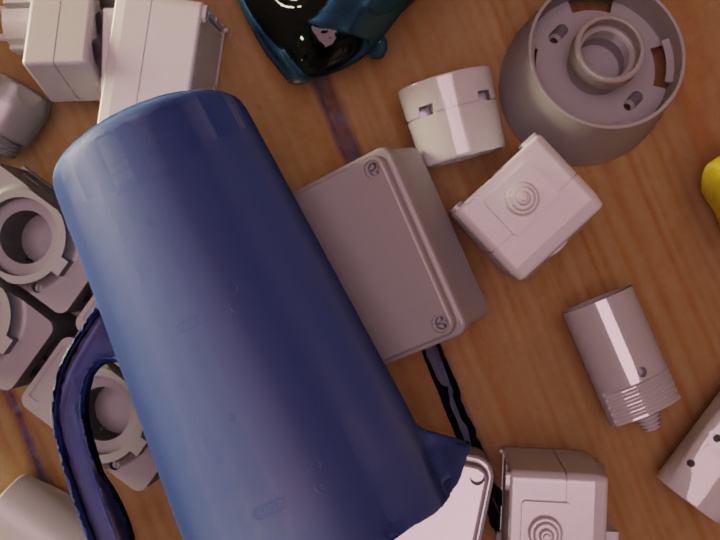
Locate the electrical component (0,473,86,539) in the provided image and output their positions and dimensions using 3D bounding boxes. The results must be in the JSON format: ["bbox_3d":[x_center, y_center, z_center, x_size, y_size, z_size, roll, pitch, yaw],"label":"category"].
[{"bbox_3d":[-0.194,0.177,0.647,0.077,0.044,0.079,34,93,4],"label":"electrical component"}]

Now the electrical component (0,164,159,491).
[{"bbox_3d":[-0.168,0.032,0.639,0.186,0.060,0.105,36,93,4],"label":"electrical component"}]

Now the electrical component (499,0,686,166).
[{"bbox_3d":[0.135,-0.116,0.623,0.099,0.064,0.099,1,79,-4],"label":"electrical component"}]

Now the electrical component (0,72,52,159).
[{"bbox_3d":[-0.219,-0.086,0.652,0.043,0.043,0.062,30,91,5],"label":"electrical component"}]

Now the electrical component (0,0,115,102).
[{"bbox_3d":[-0.187,-0.147,0.637,0.076,0.047,0.083,-1,71,5],"label":"electrical component"}]

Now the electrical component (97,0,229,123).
[{"bbox_3d":[-0.120,-0.108,0.635,0.061,0.062,0.096,9,90,5],"label":"electrical component"}]

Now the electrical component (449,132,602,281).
[{"bbox_3d":[0.093,-0.031,0.598,0.062,0.096,0.061,-43,89,3],"label":"electrical component"}]

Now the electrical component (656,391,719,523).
[{"bbox_3d":[0.224,0.111,0.611,0.079,0.043,0.077,36,93,3],"label":"electrical component"}]

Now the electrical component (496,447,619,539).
[{"bbox_3d":[0.109,0.137,0.595,0.061,0.096,0.061,2,90,5],"label":"electrical component"}]

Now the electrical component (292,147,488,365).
[{"bbox_3d":[0.000,0.000,0.610,0.109,0.056,0.108,-25,87,26],"label":"electrical component"}]

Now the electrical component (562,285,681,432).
[{"bbox_3d":[0.152,0.054,0.618,0.043,0.043,0.081,-23,88,5],"label":"electrical component"}]

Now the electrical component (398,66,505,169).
[{"bbox_3d":[0.054,-0.087,0.623,0.055,0.055,0.047,-15,92,5],"label":"electrical component"}]

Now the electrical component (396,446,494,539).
[{"bbox_3d":[0.016,0.133,0.623,0.113,0.057,0.078,12,91,5],"label":"electrical component"}]
